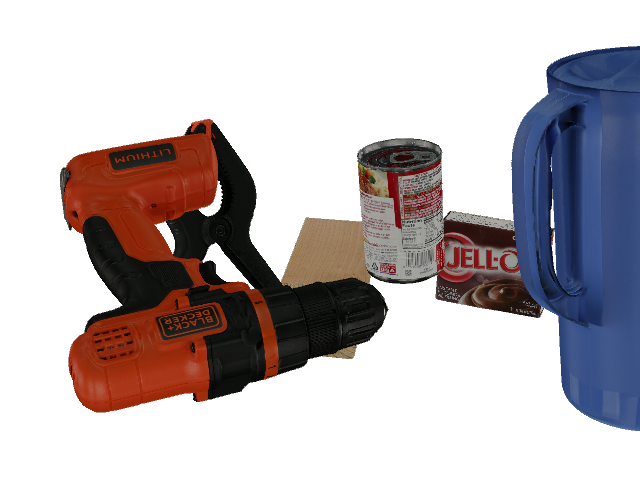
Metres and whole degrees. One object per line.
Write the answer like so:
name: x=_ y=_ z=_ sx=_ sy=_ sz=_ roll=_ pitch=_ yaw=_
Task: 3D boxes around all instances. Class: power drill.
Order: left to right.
power drill: x=-0.073 y=0.012 z=0.648 sx=0.184 sy=0.057 sz=0.188 roll=-11 pitch=44 yaw=-18

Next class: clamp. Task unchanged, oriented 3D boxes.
clamp: x=-0.091 y=-0.005 z=0.982 sx=0.164 sy=0.210 sz=0.036 roll=1 pitch=0 yaw=-33

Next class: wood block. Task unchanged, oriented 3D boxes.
wood block: x=0.010 y=0.052 z=1.284 sx=0.091 sy=0.090 sz=0.206 roll=5 pitch=23 yaw=5

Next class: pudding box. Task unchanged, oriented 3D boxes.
pudding box: x=0.178 y=0.023 z=1.096 sx=0.114 sy=0.090 sz=0.039 roll=9 pitch=23 yaw=16

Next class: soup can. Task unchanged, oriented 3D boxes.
soup can: x=0.067 y=-0.024 z=0.870 sx=0.068 sy=0.102 sz=0.068 roll=-4 pitch=25 yaw=2

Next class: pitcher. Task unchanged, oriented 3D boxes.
pitcher: x=0.206 y=0.001 z=0.699 sx=0.149 sy=0.243 sz=0.144 roll=2 pitch=21 yaw=15
